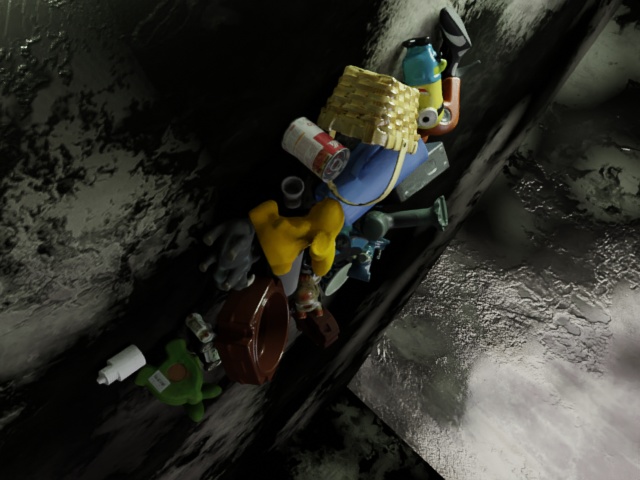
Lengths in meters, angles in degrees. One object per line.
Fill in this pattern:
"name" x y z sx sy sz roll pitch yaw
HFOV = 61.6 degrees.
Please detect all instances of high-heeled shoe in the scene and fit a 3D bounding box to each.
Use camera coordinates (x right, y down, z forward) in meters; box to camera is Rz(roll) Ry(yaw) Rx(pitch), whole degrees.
"high-heeled shoe" 0.254 -0.394 1.155 0.145 0.086 0.248 -25 152 24

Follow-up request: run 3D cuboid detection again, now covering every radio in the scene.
"radio" 0.212 -0.166 1.341 0.229 0.131 0.073 -38 115 -33

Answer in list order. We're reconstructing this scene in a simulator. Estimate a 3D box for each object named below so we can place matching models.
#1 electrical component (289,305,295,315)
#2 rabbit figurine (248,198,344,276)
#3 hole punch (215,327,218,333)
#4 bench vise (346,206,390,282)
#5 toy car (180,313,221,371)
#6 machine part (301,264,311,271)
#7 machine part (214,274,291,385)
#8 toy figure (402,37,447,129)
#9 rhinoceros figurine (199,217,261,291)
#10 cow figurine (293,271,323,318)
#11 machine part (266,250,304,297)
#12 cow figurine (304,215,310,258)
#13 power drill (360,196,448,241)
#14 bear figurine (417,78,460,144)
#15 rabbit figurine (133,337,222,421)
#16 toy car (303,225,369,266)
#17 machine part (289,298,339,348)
"electrical component" -0.129 0.197 1.370 0.119 0.075 0.047 -44 161 -9
"rabbit figurine" -0.029 -0.017 1.004 0.173 0.162 0.121 -25 149 -9
"hole punch" -0.191 0.211 1.263 0.142 0.092 0.115 18 81 -67
"bench vise" 0.132 -0.014 1.475 0.223 0.129 0.240 -2 108 -72
"toy car" -0.246 0.216 1.135 0.056 0.074 0.201 -37 158 -25
"machine part" -0.014 0.055 1.414 0.084 0.039 0.139 -47 165 18
"machine part" -0.136 0.190 1.151 0.201 0.087 0.200 -68 155 -46
"toy figure" 0.206 -0.307 1.060 0.089 0.082 0.179 -26 118 -32
"rhinoceros figurine" -0.161 0.031 0.989 0.112 0.073 0.190 -49 163 -37
"cow figurine" -0.033 0.131 1.363 0.086 0.127 0.195 -10 -175 -1
"machine part" -0.081 0.056 1.199 0.079 0.079 0.243 -39 160 -30
"cow figurine" -0.004 -0.004 1.157 0.167 0.068 0.098 123 -27 -81
"power drill" 0.197 -0.057 1.287 0.232 0.207 0.085 -36 123 -69
"bear figurine" 0.232 -0.279 1.228 0.120 0.131 0.196 -9 -178 -18
"rabbit figurine" -0.283 0.288 1.112 0.121 0.159 0.170 -53 179 -21
"toy car" 0.028 0.002 1.294 0.162 0.103 0.109 -28 160 22
"machine part" -0.021 0.228 1.529 0.056 0.179 0.179 -39 158 -24
